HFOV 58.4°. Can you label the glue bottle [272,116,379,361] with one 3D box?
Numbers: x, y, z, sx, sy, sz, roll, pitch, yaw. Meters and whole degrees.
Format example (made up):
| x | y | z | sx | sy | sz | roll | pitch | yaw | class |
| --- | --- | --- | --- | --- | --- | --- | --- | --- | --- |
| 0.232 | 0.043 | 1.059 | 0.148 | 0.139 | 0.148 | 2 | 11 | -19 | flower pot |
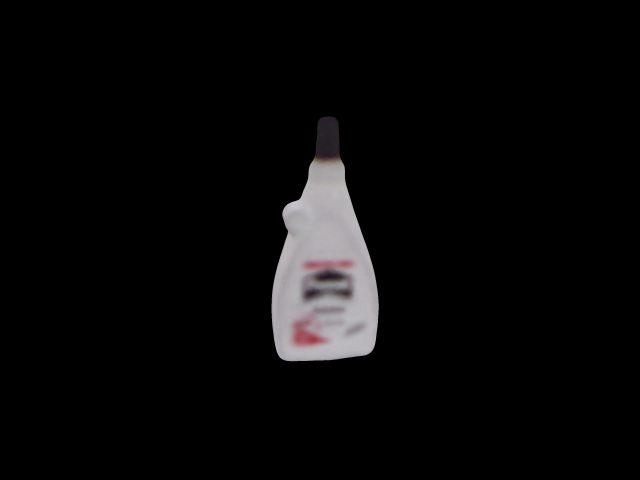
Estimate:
| x | y | z | sx | sy | sz | roll | pitch | yaw | class |
| --- | --- | --- | --- | --- | --- | --- | --- | --- | --- |
| 0.004 | 0.001 | 0.400 | 0.078 | 0.173 | 0.037 | -4 | 20 | -11 | glue bottle |
